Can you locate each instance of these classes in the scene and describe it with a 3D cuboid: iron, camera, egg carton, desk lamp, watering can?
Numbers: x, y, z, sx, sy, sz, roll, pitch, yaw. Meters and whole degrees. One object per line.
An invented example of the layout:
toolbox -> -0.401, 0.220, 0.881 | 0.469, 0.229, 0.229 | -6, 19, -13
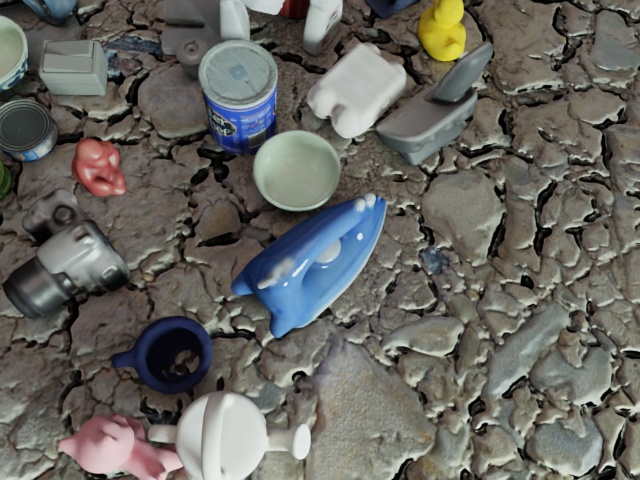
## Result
iron -> 0.007, 0.003, 0.751 | 0.259, 0.141, 0.118 | -42, 80, -16
camera -> -0.341, 0.023, 0.735 | 0.137, 0.101, 0.143 | -39, 79, -15
egg carton -> 0.058, -0.227, 0.870 | 0.107, 0.069, 0.150 | 40, 73, 8
desk lamp -> -0.139, -0.362, 0.821 | 0.203, 0.213, 0.118 | -1, 72, -5
watering can -> -0.102, 0.219, 0.642 | 0.173, 0.194, 0.101 | -17, 74, -10

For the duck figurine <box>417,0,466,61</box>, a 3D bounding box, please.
duck figurine -> 0.202, -0.349, 0.914 | 0.077, 0.086, 0.104 | -11, 73, -8

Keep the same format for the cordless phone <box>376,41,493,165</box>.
cordless phone -> 0.164, -0.201, 0.810 | 0.148, 0.185, 0.094 | -40, 79, -16

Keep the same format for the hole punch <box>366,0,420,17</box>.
hole punch -> 0.118, -0.442, 0.935 | 0.101, 0.091, 0.108 | -31, 77, -14

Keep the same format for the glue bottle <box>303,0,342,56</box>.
glue bottle -> 0.008, -0.355, 0.853 | 0.037, 0.173, 0.078 | 29, 72, 5

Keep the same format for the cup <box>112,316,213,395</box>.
cup -> -0.189, 0.149, 0.710 | 0.118, 0.095, 0.091 | -6, 72, -7

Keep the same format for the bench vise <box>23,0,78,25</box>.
bench vise -> -0.447, -0.423, 0.810 | 0.207, 0.220, 0.121 | 1, 71, -5

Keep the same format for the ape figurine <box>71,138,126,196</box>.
ape figurine -> -0.307, -0.107, 0.785 | 0.076, 0.092, 0.078 | 19, 71, 2

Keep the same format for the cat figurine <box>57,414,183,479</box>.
cat figurine -> -0.227, 0.246, 0.662 | 0.127, 0.118, 0.067 | 28, 72, 5
